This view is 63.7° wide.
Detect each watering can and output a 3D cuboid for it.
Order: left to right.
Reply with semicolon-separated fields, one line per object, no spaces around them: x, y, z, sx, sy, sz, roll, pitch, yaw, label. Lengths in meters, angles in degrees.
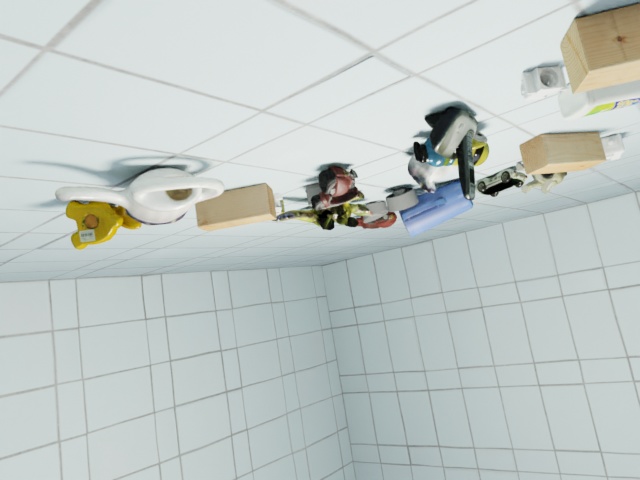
-0.392;-0.097;1.144;0.349;0.105;0.222;-7;172;-26;watering can

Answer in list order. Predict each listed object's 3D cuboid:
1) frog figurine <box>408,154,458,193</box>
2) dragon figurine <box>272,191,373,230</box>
0.307;-0.206;1.324;0.158;0.125;0.136;-50;146;15;frog figurine
0.005;-0.088;1.739;0.411;0.122;0.242;-5;179;-21;dragon figurine
